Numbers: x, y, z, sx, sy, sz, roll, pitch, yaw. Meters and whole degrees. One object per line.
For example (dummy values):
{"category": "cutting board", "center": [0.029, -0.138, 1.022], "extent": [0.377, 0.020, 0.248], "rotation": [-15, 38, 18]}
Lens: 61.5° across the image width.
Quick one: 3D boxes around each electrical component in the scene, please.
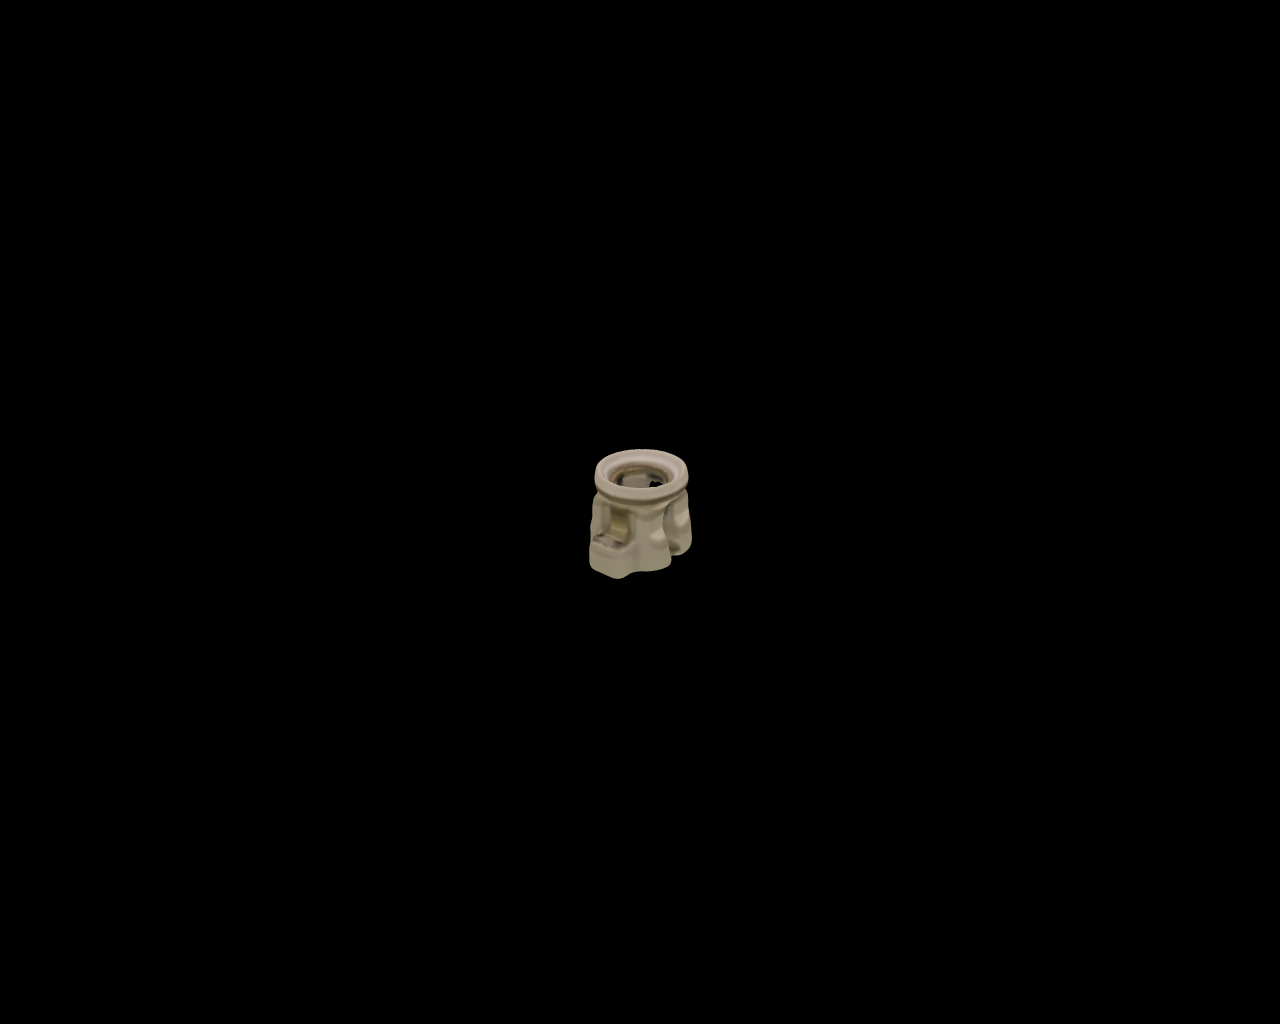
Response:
{"category": "electrical component", "center": [0.001, -0.003, 0.650], "extent": [0.058, 0.056, 0.078], "rotation": [20, 35, 31]}
